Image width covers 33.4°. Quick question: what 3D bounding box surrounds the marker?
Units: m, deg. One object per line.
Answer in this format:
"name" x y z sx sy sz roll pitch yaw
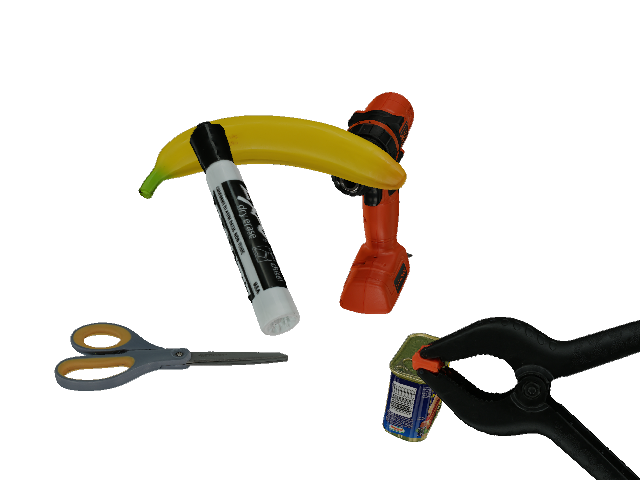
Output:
"marker" -0.039 -0.010 0.515 0.020 0.121 0.020 -18 -30 -11

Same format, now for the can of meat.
"can of meat" 0.110 0.166 1.206 0.057 0.084 0.102 15 26 16

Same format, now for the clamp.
"clamp" 0.146 0.105 0.701 0.172 0.120 0.039 3 -1 20

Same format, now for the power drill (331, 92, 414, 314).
"power drill" 0.050 -0.028 1.000 0.057 0.188 0.184 8 28 15

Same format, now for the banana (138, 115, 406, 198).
"banana" -0.036 -0.063 0.803 0.197 0.069 0.037 -3 -22 -3

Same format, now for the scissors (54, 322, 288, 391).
"scissors" -0.139 0.096 0.962 0.201 0.016 0.096 -8 33 -17
